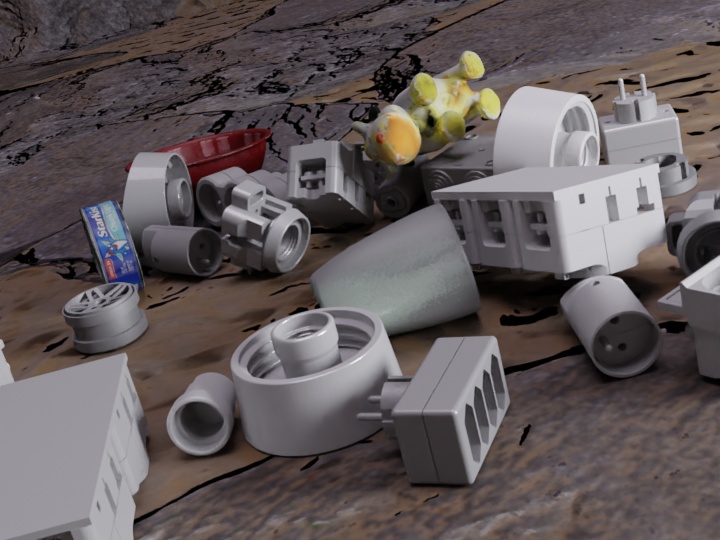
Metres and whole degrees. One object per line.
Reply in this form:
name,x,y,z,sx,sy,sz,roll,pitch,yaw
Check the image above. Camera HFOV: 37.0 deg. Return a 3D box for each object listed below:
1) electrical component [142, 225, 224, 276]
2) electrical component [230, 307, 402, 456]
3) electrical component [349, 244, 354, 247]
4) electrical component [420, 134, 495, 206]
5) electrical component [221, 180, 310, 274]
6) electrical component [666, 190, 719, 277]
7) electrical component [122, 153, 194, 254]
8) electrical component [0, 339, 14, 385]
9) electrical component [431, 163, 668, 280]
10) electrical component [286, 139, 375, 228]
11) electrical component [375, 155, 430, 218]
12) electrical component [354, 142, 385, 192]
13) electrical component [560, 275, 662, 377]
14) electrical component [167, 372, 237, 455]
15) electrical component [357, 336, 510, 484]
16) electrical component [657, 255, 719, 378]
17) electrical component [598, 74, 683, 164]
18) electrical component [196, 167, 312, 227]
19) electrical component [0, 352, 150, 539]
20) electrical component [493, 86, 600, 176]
electrical component,-0.167,-0.019,0.978,0.081,0.043,0.043,5,29,40
electrical component,-0.029,0.061,0.676,0.108,0.060,0.108,-12,22,5
electrical component,0.000,0.000,0.833,0.078,0.040,0.040,-26,25,-26
electrical component,0.113,-0.086,0.958,0.100,0.048,0.100,5,30,41
electrical component,-0.080,-0.031,0.920,0.057,0.078,0.058,22,37,24
electrical component,0.240,-0.019,0.707,0.078,0.058,0.057,-4,21,25
electrical component,-0.200,-0.066,1.047,0.064,0.099,0.099,-4,23,9
electrical component,-0.318,0.089,0.806,0.100,0.048,0.100,6,29,41
electrical component,0.130,-0.034,0.759,0.089,0.061,0.150,-16,11,-25
electrical component,-0.025,-0.079,0.957,0.050,0.055,0.089,-5,-17,22
electrical component,0.040,-0.076,0.993,0.044,0.044,0.065,-3,30,27
electrical component,0.024,-0.102,1.063,0.081,0.042,0.064,4,30,40
electrical component,0.152,0.029,0.665,0.043,0.043,0.081,-14,22,1
electrical component,-0.098,0.089,0.681,0.040,0.040,0.046,-12,17,8
electrical component,0.036,0.078,0.612,0.076,0.047,0.083,-4,24,25
electrical component,0.243,0.014,0.618,0.121,0.063,0.079,-28,26,-31
electrical component,0.246,-0.136,0.957,0.066,0.076,0.047,-10,22,11
electrical component,-0.091,-0.073,1.049,0.074,0.052,0.138,-25,24,-38
electrical component,-0.185,0.127,0.616,0.105,0.060,0.186,-15,22,-1
electrical component,0.160,-0.094,0.878,0.060,0.108,0.108,9,31,33
